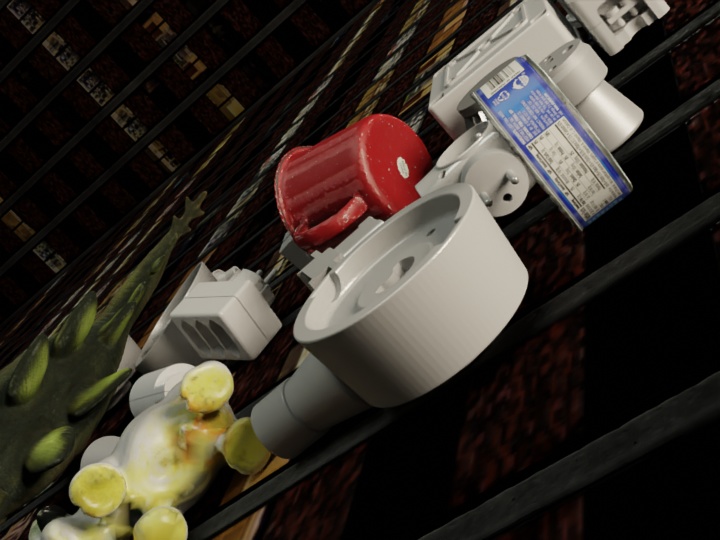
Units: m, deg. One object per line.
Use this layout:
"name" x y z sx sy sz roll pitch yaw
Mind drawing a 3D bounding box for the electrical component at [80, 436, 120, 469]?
"electrical component" -0.153 0.130 0.716 0.065 0.044 0.044 -17 28 50

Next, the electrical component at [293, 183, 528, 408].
"electrical component" 0.029 0.017 0.505 0.108 0.060 0.108 -38 15 12

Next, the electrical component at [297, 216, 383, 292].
"electrical component" 0.000 0.000 0.680 0.064 0.042 0.081 -42 14 -4

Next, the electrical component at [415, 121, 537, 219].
"electrical component" 0.076 -0.054 0.624 0.077 0.044 0.079 -41 14 9

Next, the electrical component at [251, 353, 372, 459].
"electrical component" -0.025 0.067 0.551 0.065 0.044 0.044 -41 13 26

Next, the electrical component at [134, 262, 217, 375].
"electrical component" -0.143 0.050 0.879 0.099 0.064 0.099 -40 14 12

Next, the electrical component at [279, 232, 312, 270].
"electrical component" -0.029 -0.029 0.843 0.055 0.048 0.066 -46 12 18

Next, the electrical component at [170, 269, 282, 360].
"electrical component" -0.091 0.025 0.814 0.066 0.047 0.076 -3 39 46

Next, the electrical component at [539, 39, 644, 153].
"electrical component" 0.122 -0.093 0.591 0.045 0.055 0.045 -40 14 12

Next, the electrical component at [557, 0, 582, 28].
"electrical component" 0.186 -0.231 0.838 0.080 0.051 0.080 -40 14 12

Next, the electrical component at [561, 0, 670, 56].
"electrical component" 0.172 -0.194 0.755 0.050 0.055 0.089 -39 14 15

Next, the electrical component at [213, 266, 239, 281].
"electrical component" -0.140 0.016 1.034 0.061 0.035 0.035 -33 16 24

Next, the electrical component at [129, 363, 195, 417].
"electrical component" -0.130 0.089 0.769 0.043 0.043 0.081 -51 16 -30

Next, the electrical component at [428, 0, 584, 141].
"electrical component" 0.107 -0.142 0.778 0.109 0.056 0.108 -38 15 19

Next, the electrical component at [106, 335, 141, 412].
"electrical component" -0.256 0.104 1.038 0.108 0.060 0.108 -40 14 12
